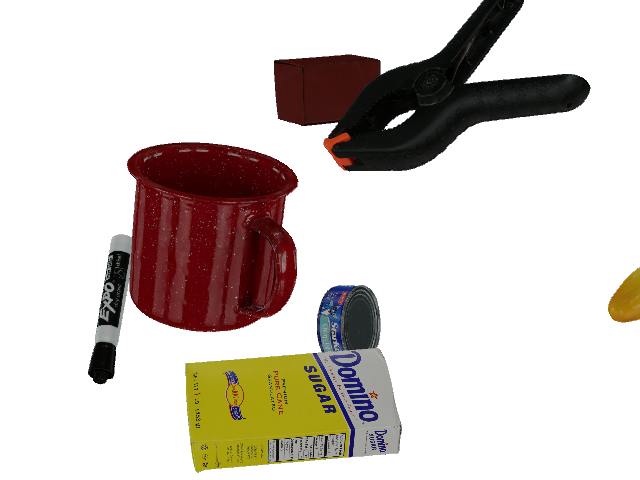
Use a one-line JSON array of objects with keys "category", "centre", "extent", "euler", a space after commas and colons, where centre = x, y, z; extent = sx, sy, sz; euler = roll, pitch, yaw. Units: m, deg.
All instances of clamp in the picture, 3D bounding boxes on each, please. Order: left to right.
[{"category": "clamp", "centre": [0.086, -0.090, 0.692], "extent": [0.039, 0.171, 0.120], "euler": [47, 9, -41]}]

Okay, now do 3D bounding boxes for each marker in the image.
[{"category": "marker", "centre": [-0.155, 0.050, 0.794], "extent": [0.020, 0.121, 0.020], "euler": [2, -33, 1]}]

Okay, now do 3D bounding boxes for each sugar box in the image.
[{"category": "sugar box", "centre": [-0.025, 0.143, 0.916], "extent": [0.176, 0.048, 0.093], "euler": [-6, 42, -6]}]

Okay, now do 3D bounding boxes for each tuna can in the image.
[{"category": "tuna can", "centre": [0.030, 0.090, 1.136], "extent": [0.034, 0.086, 0.086], "euler": [-1, 0, 30]}]

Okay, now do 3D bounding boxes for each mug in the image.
[{"category": "mug", "centre": [-0.055, 0.002, 0.588], "extent": [0.117, 0.081, 0.093], "euler": [27, 29, 38]}]

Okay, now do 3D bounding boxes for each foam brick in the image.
[{"category": "foam brick", "centre": [0.006, -0.129, 0.909], "extent": [0.078, 0.051, 0.053], "euler": [-9, 18, -27]}]

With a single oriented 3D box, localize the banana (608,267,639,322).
[{"category": "banana", "centre": [0.292, 0.023, 0.739], "extent": [0.198, 0.037, 0.069], "euler": [-3, 34, 1]}]
